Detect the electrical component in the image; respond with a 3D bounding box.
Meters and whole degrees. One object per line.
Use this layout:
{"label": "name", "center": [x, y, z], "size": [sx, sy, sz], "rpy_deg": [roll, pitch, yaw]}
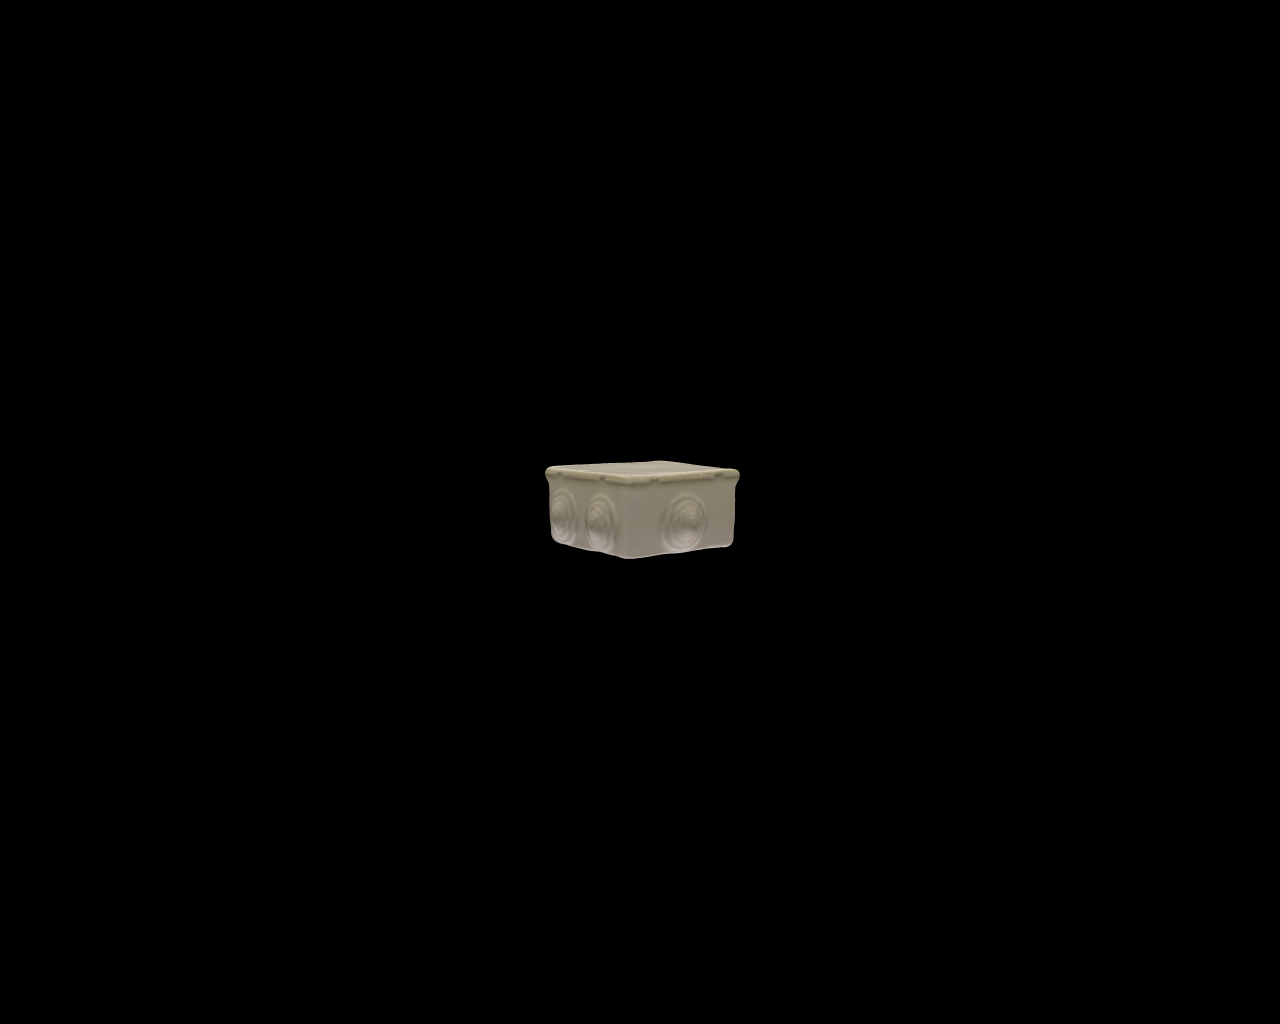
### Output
{"label": "electrical component", "center": [0.001, -0.003, 0.650], "size": [0.100, 0.048, 0.100], "rpy_deg": [-5, 9, -35]}
